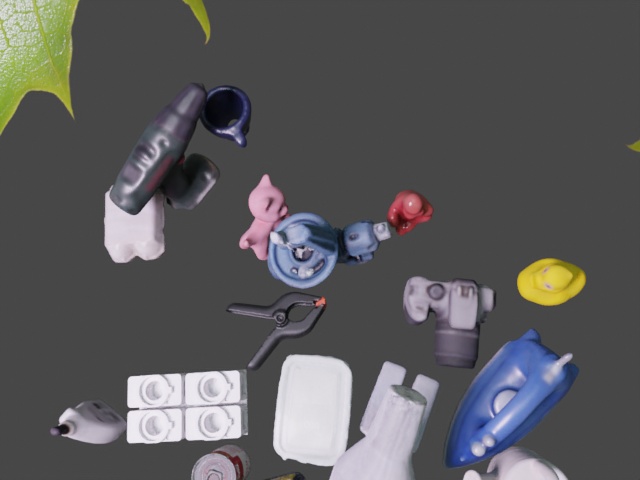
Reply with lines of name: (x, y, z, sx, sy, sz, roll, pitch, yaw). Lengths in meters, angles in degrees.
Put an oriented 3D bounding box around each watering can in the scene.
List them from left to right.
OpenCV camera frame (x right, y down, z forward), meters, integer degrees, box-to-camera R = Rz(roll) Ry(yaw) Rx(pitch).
watering can: (0.294, 0.359, 0.807, 0.173, 0.194, 0.101, -14, 77, 3)

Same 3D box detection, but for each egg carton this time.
egg carton: (-0.324, -0.035, 1.014, 0.107, 0.069, 0.150, -6, 78, 4)

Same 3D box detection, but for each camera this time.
camera: (0.204, 0.132, 0.912, 0.143, 0.101, 0.137, 5, 79, 7)

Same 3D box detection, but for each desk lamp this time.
desk lamp: (0.100, 0.286, 0.832, 0.117, 0.213, 0.203, 20, 81, 10)

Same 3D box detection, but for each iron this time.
iron: (0.281, 0.256, 0.857, 0.118, 0.141, 0.258, 42, 85, 12)

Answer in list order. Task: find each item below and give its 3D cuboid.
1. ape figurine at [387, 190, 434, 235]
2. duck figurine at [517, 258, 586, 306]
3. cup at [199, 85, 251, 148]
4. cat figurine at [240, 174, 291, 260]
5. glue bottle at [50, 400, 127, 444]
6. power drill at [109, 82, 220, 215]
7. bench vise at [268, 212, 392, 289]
ape figurine: (0.152, -0.053, 0.960, 0.077, 0.092, 0.076, 5, 79, 7)
duck figurine: (0.377, 0.063, 0.917, 0.104, 0.086, 0.077, -6, 78, 4)
cup: (-0.153, -0.205, 1.020, 0.091, 0.095, 0.117, -29, 77, -1)
cat figurine: (-0.096, -0.039, 0.968, 0.067, 0.118, 0.128, 26, 82, 11)
glue bottle: (-0.370, 0.289, 0.897, 0.078, 0.173, 0.037, 38, 84, 12)
power drill: (-0.242, -0.132, 0.955, 0.075, 0.208, 0.230, 35, 84, 12)
bench vise: (0.002, -0.007, 0.899, 0.207, 0.220, 0.121, -32, 77, -1)
